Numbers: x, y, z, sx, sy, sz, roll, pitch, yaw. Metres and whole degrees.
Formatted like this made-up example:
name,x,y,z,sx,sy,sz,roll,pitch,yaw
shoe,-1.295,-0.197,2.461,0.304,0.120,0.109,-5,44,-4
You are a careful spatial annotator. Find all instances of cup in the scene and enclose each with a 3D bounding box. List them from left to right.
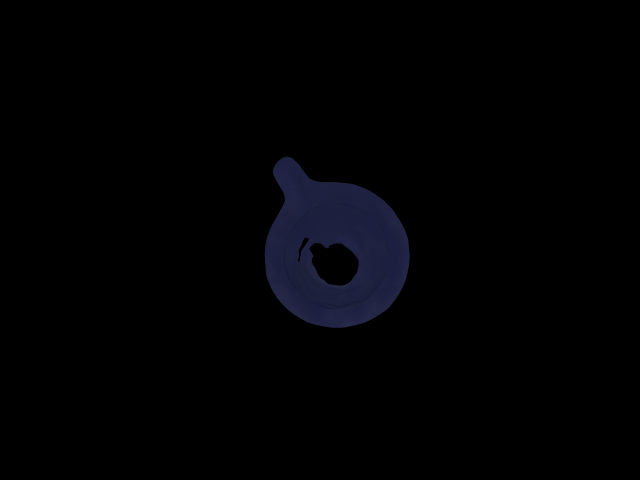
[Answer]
name,x,y,z,sx,sy,sz,roll,pitch,yaw
cup,0.004,0.001,0.400,0.091,0.095,0.118,-32,86,-2
